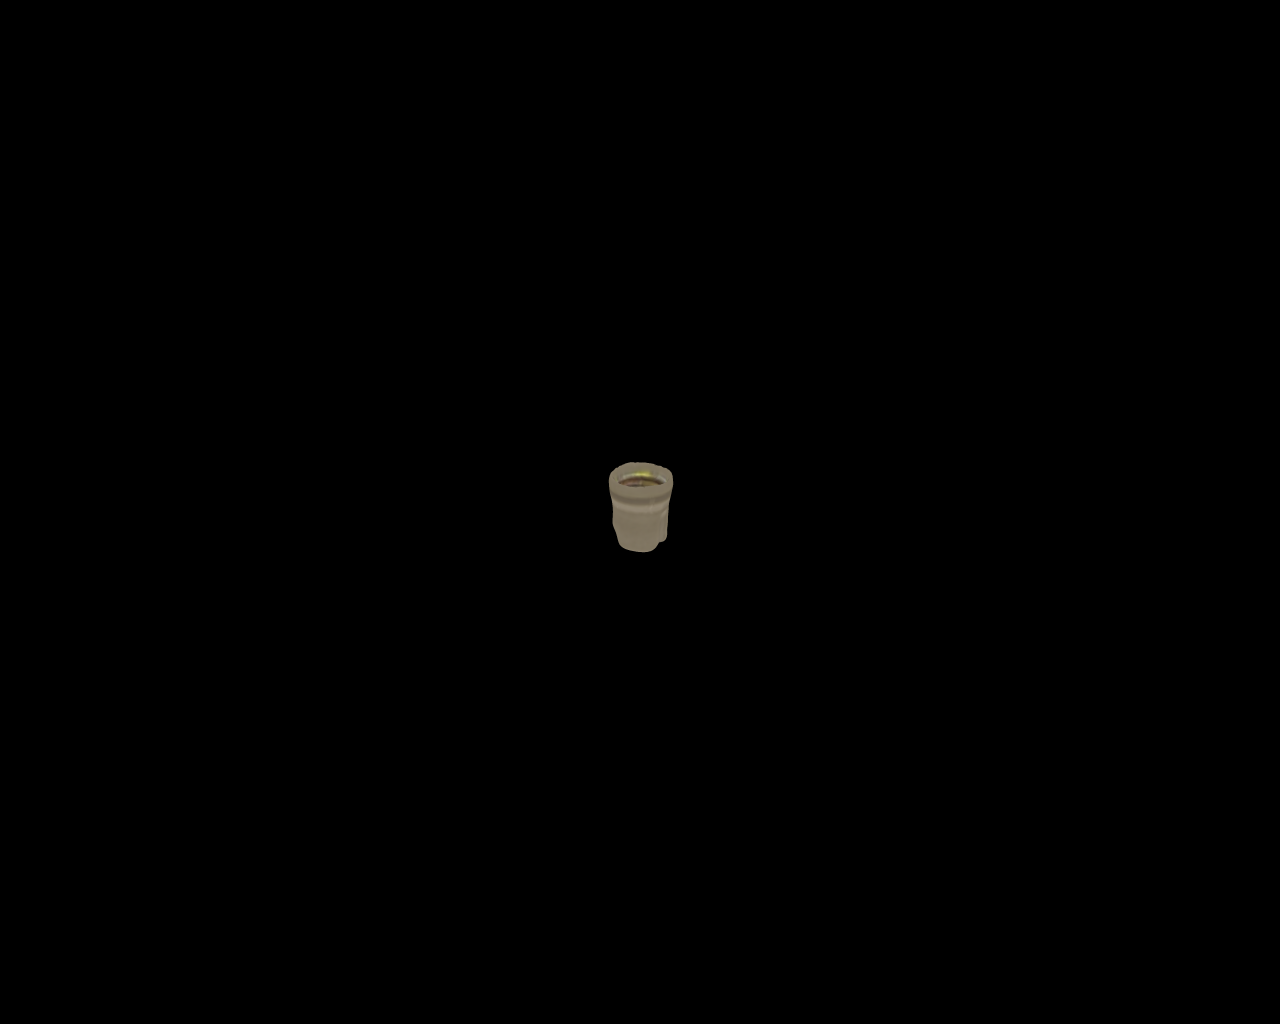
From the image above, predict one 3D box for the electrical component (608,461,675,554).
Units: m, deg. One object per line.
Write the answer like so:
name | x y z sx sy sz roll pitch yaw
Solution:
electrical component | 0.001 -0.003 0.650 0.040 0.046 0.040 0 25 0
